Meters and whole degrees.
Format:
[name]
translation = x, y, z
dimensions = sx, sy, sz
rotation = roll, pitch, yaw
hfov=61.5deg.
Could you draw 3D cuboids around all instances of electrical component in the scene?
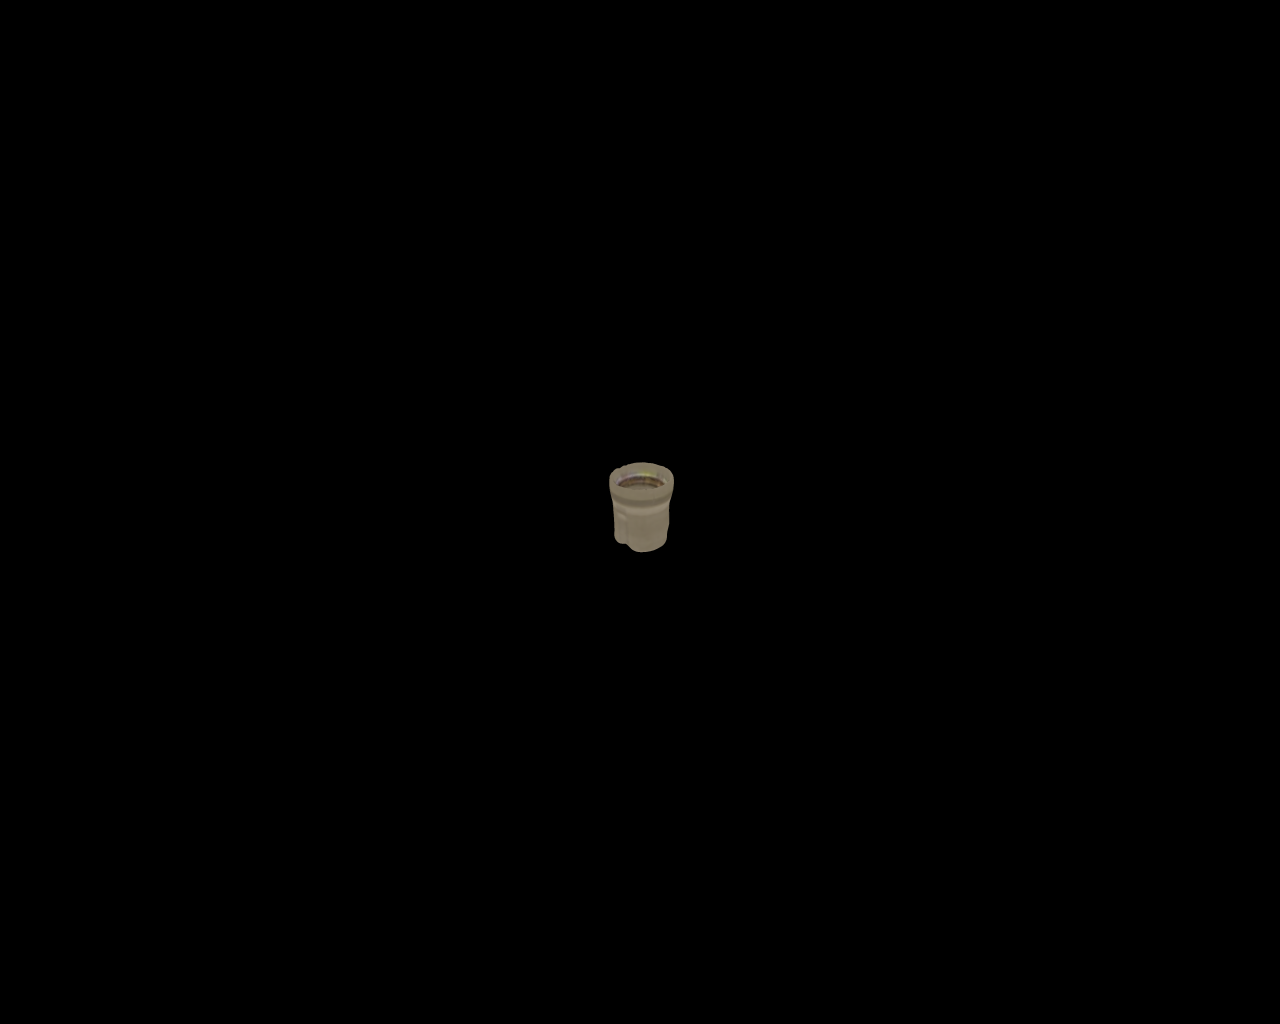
[electrical component]
translation = 0.001, -0.003, 0.650
dimensions = 0.040, 0.046, 0.040
rotation = 0, 28, 0
